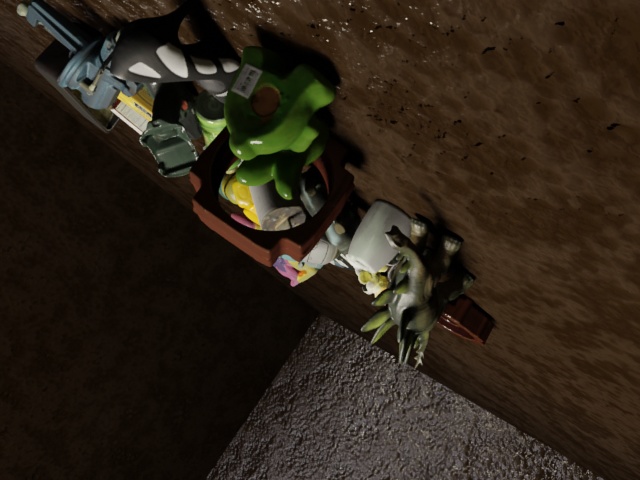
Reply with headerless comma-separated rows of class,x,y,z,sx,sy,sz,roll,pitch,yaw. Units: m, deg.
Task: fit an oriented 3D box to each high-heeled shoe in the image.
high-heeled shoe,-0.183,-0.212,0.719,0.086,0.145,0.248,34,168,15

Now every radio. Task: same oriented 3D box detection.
radio,-0.482,-0.338,1.139,0.073,0.131,0.229,33,169,10

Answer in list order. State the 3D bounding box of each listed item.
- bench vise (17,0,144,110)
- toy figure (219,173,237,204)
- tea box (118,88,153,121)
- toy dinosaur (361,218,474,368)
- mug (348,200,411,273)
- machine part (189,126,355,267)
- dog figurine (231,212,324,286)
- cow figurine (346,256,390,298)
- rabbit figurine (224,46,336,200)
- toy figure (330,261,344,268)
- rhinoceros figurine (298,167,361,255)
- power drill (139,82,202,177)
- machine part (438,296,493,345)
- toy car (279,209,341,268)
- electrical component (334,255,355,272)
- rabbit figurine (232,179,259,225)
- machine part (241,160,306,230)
bench vise,-0.420,-0.338,0.947,0.240,0.129,0.224,41,154,-17
toy figure,-0.206,-0.129,1.321,0.082,0.089,0.180,32,170,-29
tea box,-0.343,-0.286,1.113,0.169,0.068,0.098,37,170,-6
toy dinosaur,0.164,0.109,0.920,0.105,0.198,0.470,32,168,33
mug,0.101,0.005,0.899,0.081,0.107,0.109,27,165,45
machine part,-0.068,-0.079,0.780,0.201,0.201,0.087,34,161,8
dog figurine,-0.087,-0.010,1.179,0.219,0.108,0.191,44,154,-4
cow figurine,0.098,0.055,1.107,0.167,0.068,0.098,65,172,-3
rabbit figurine,-0.036,-0.132,0.673,0.121,0.159,0.170,20,180,23
toy figure,0.018,0.016,1.364,0.155,0.058,0.064,32,131,26
rhinoceros figurine,0.024,-0.040,0.947,0.073,0.112,0.190,-36,100,32
power drill,-0.248,-0.206,0.923,0.231,0.086,0.207,70,-171,-52
machine part,0.281,0.154,1.143,0.179,0.056,0.179,34,171,6
toy car,-0.002,-0.003,1.022,0.103,0.161,0.109,41,130,24
electrical component,0.058,0.021,1.247,0.114,0.058,0.134,44,167,-29
rabbit figurine,-0.106,-0.063,1.081,0.173,0.122,0.162,63,161,-14
machine part,-0.080,-0.095,0.890,0.079,0.079,0.243,50,-163,-55
